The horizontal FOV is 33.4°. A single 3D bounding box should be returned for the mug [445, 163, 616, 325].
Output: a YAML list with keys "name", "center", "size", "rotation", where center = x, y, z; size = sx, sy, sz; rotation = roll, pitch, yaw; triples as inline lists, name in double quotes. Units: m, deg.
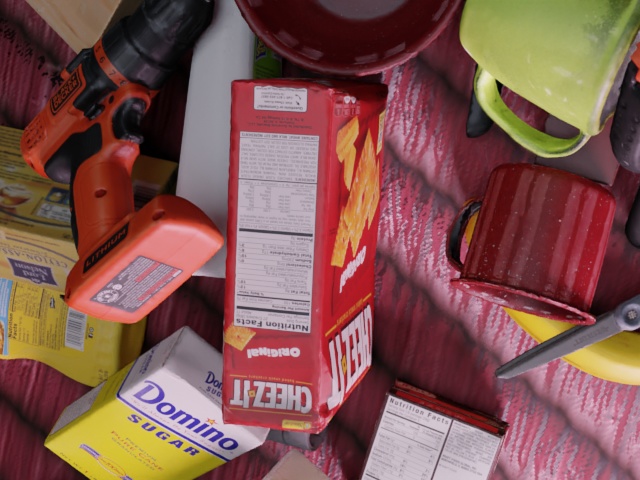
- name: "mug"
  center: [0.130, 0.000, 0.682]
  size: [0.117, 0.093, 0.081]
  rotation: [9, 79, 50]

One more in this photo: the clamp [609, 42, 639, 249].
- name: "clamp"
  center: [0.230, -0.074, 0.620]
  size: [0.165, 0.209, 0.036]
  rotation: [-39, 60, 11]

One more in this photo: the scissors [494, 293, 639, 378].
- name: "scissors"
  center: [0.222, 0.059, 0.699]
  size: [0.202, 0.016, 0.096]
  rotation: [-40, 85, 2]

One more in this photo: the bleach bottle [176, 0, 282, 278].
- name: "bleach bottle"
  center: [-0.058, -0.101, 0.753]
  size: [0.068, 0.102, 0.251]
  rotation: [5, 92, 13]

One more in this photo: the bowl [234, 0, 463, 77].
- name: "bowl"
  center: [0.022, -0.187, 0.689]
  size: [0.162, 0.055, 0.162]
  rotation: [2, 100, 13]

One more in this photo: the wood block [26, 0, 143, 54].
- name: "wood block"
  center: [-0.189, -0.236, 0.753]
  size: [0.206, 0.090, 0.090]
  rotation: [46, 129, 5]

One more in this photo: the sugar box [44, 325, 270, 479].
- name: "sugar box"
  center: [-0.119, 0.135, 0.781]
  size: [0.093, 0.048, 0.177]
  rotation: [41, 135, -16]

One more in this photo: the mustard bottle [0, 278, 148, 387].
- name: "mustard bottle"
  center: [-0.232, 0.049, 0.838]
  size: [0.192, 0.058, 0.096]
  rotation: [13, 104, 14]

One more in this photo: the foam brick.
- name: "foam brick"
  center: [0.171, -0.070, 0.689]
  size: [0.051, 0.078, 0.053]
  rotation: [17, 103, 12]

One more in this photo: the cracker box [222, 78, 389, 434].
- name: "cracker box"
  center: [-0.005, 0.001, 0.707]
  size: [0.072, 0.164, 0.214]
  rotation: [4, 99, 14]

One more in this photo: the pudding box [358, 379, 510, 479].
- name: "pudding box"
  center: [0.077, 0.170, 0.776]
  size: [0.090, 0.039, 0.113]
  rotation: [20, 102, 14]

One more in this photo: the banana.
- name: "banana"
  center: [0.172, 0.046, 0.732]
  size: [0.198, 0.037, 0.069]
  rotation: [30, 83, 8]

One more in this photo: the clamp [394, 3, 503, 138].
- name: "clamp"
  center: [0.103, -0.168, 0.716]
  size: [0.120, 0.039, 0.171]
  rotation: [33, 104, 4]

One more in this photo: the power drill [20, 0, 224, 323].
- name: "power drill"
  center: [-0.117, -0.057, 0.680]
  size: [0.185, 0.057, 0.188]
  rotation: [-41, 48, 28]
